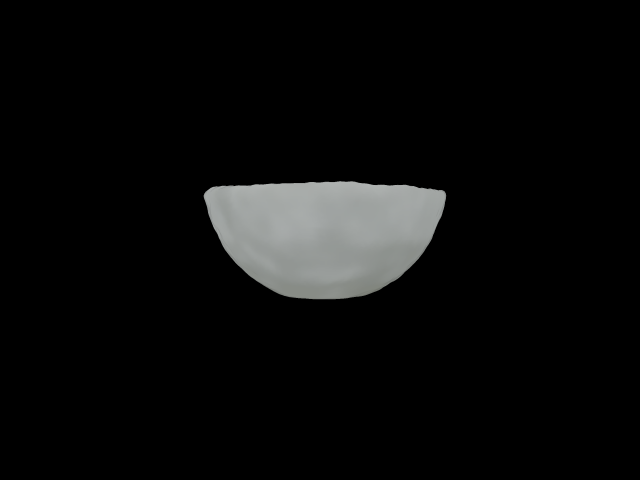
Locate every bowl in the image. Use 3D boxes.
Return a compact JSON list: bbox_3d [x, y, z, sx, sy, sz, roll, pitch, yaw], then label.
[{"bbox_3d":[0.004,0.001,0.400,0.167,0.075,0.167,0,2,0],"label":"bowl"}]
